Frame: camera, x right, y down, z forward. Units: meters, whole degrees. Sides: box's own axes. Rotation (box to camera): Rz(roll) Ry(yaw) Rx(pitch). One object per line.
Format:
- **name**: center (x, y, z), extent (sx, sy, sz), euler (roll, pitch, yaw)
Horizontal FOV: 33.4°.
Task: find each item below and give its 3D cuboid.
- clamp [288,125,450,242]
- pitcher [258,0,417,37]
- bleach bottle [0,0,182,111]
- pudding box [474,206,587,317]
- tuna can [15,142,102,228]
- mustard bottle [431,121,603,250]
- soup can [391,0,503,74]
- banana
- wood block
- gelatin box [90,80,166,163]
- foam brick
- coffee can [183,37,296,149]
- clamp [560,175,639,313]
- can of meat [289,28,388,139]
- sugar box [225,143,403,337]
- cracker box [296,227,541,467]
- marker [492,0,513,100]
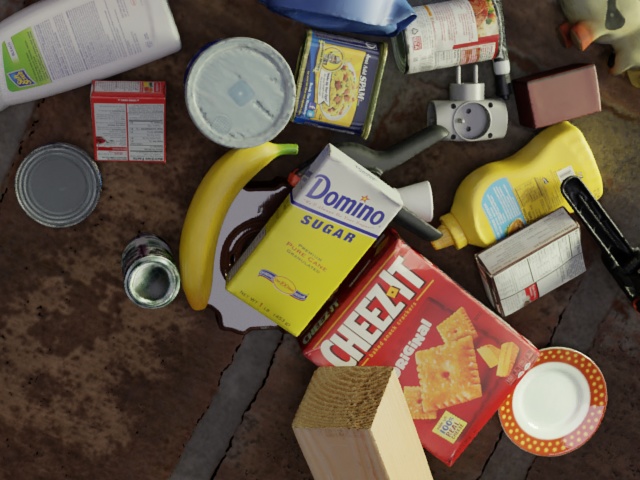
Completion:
- **clamp**: center (0.056, -0.069, 1.094), extent (0.171, 0.039, 0.120), euler (10, 90, -14)
- **pitcher**: center (0.025, -0.328, 1.045), extent (0.149, 0.145, 0.243), euler (9, 96, -23)
- **bleach bottle**: center (-0.270, -0.196, 1.056), extent (0.251, 0.068, 0.102), euler (-18, 105, -2)
- **pudding box**: center (0.230, 0.024, 1.156), extent (0.113, 0.039, 0.090), euler (-30, 141, -3)
- **tuna can**: center (-0.268, -0.057, 1.096), extent (0.086, 0.034, 0.086), euler (-1, 101, -8)
- **mustard bottle**: center (0.204, -0.043, 1.150), extent (0.191, 0.058, 0.096), euler (-29, 120, -1)
- **soup can**: center (0.130, -0.213, 1.103), extent (0.102, 0.068, 0.068), euler (-11, 102, -5)
- **banana**: center (-0.098, -0.026, 1.071), extent (0.069, 0.037, 0.198), euler (31, 94, -7)
- **wood block**: center (0.052, 0.238, 1.124), extent (0.090, 0.090, 0.206), euler (-3, 126, 25)
- **gelatin box**: center (-0.192, -0.119, 1.077), extent (0.073, 0.030, 0.089), euler (0, 137, -8)
- **foam brick**: center (0.252, -0.155, 1.140), extent (0.078, 0.053, 0.051), euler (-15, 102, -4)
- **coffee can**: center (-0.082, -0.148, 1.050), extent (0.102, 0.140, 0.103), euler (-1, 101, -8)
- **clamp**: center (0.336, 0.032, 1.131), extent (0.036, 0.165, 0.209), euler (-40, 138, 1)
- **can of meat**: center (0.016, -0.163, 1.102), extent (0.084, 0.057, 0.102), euler (10, 103, -8)
- **sugar box**: center (-0.007, 0.001, 1.064), extent (0.093, 0.048, 0.176), euler (34, 107, -14)
- **cracker box**: center (0.108, 0.117, 1.162), extent (0.213, 0.072, 0.164), euler (39, 94, -12)
- **marker**: center (0.190, -0.209, 1.137), extent (0.020, 0.020, 0.121), euler (-11, 102, -6)
